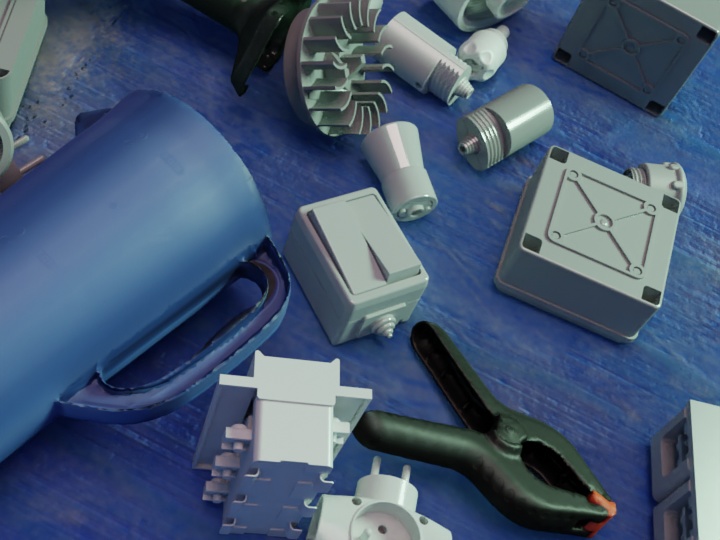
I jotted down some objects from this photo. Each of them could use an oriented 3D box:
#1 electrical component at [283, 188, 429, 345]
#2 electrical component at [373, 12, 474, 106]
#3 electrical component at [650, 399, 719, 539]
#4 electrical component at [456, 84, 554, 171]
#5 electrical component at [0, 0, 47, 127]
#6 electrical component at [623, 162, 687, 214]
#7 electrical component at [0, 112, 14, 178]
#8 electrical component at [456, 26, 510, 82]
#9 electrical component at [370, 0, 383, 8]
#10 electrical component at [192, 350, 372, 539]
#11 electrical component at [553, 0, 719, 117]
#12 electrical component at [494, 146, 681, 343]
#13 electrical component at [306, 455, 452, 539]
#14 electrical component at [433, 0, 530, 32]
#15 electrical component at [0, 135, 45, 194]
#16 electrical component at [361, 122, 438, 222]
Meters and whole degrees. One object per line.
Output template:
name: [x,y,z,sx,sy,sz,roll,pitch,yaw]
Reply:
electrical component: [0.000,0.000,0.708,0.062,0.061,0.096,-17,64,-26]
electrical component: [0.055,-0.161,0.844,0.081,0.043,0.043,38,55,10]
electrical component: [0.233,0.168,0.664,0.089,0.061,0.150,14,54,-7]
electrical component: [0.106,-0.108,0.823,0.081,0.043,0.043,-31,70,-31]
electrical component: [-0.264,-0.156,0.735,0.078,0.057,0.113,12,54,-9]
electrical component: [0.216,-0.061,0.826,0.062,0.048,0.048,5,56,-6]
electrical component: [-0.273,-0.062,0.625,0.138,0.052,0.074,-30,34,-12]
electrical component: [0.104,-0.180,0.877,0.035,0.035,0.061,34,52,7]
electrical component: [-0.014,-0.200,0.852,0.044,0.044,0.065,27,58,2]
electrical component: [-0.047,0.101,0.588,0.079,0.121,0.063,7,58,-12]
electrical component: [0.231,-0.198,0.882,0.109,0.108,0.056,30,57,5]
electrical component: [0.164,-0.019,0.773,0.109,0.056,0.108,24,54,0]
electrical component: [0.013,0.145,0.624,0.077,0.044,0.079,17,53,-5]
electrical component: [0.111,-0.241,0.878,0.108,0.108,0.060,-25,73,-29]
electrical component: [-0.239,-0.057,0.680,0.079,0.044,0.077,-36,72,-19]
electrical component: [0.031,-0.068,0.776,0.044,0.044,0.065,-9,65,-22]
